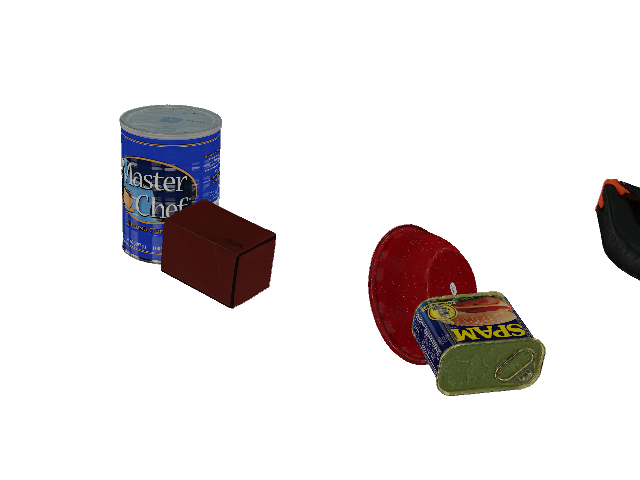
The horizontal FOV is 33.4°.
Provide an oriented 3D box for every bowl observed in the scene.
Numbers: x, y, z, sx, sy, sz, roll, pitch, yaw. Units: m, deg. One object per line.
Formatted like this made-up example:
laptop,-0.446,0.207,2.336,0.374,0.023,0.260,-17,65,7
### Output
bowl,0.127,0.058,1.197,0.055,0.162,0.161,-12,-8,44

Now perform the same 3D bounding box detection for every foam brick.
foam brick,-0.083,0.010,0.863,0.078,0.051,0.052,26,34,27

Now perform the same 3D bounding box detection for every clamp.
clamp,0.254,0.017,0.709,0.120,0.039,0.171,-5,45,-25

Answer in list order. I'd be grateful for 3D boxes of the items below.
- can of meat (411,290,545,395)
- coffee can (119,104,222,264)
can of meat,0.143,0.093,0.988,0.102,0.057,0.084,-3,31,-14
coffee can,-0.154,-0.059,1.101,0.103,0.140,0.103,3,23,-1
